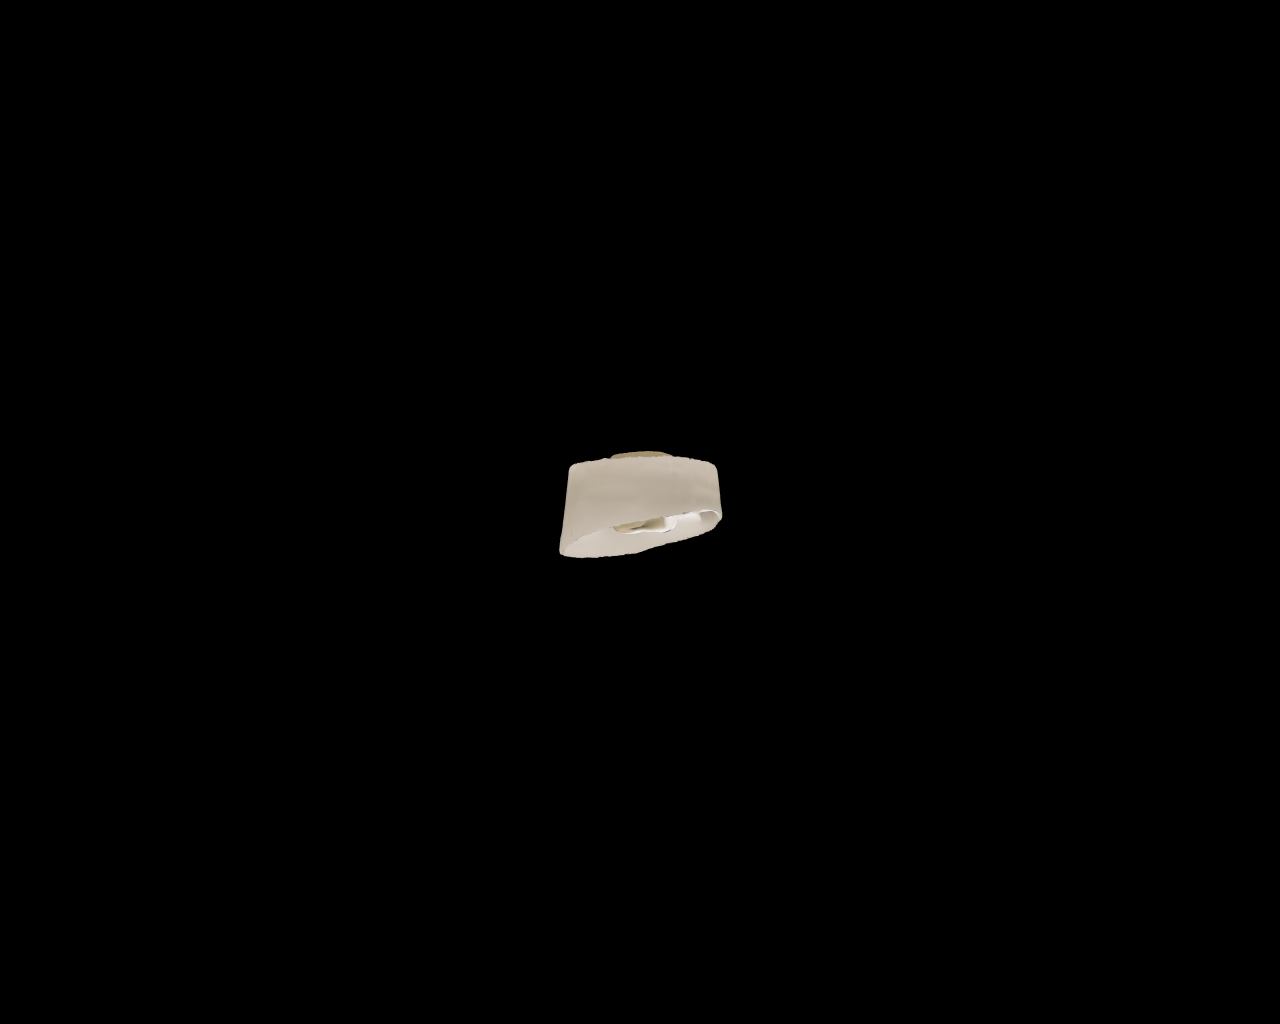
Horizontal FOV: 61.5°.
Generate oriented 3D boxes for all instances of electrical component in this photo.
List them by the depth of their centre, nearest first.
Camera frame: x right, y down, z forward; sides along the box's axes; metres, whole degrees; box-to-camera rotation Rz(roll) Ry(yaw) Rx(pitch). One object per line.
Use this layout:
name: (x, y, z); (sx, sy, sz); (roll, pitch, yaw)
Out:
electrical component: (0.001, -0.003, 0.650); (0.099, 0.064, 0.099); (0, -7, 0)
